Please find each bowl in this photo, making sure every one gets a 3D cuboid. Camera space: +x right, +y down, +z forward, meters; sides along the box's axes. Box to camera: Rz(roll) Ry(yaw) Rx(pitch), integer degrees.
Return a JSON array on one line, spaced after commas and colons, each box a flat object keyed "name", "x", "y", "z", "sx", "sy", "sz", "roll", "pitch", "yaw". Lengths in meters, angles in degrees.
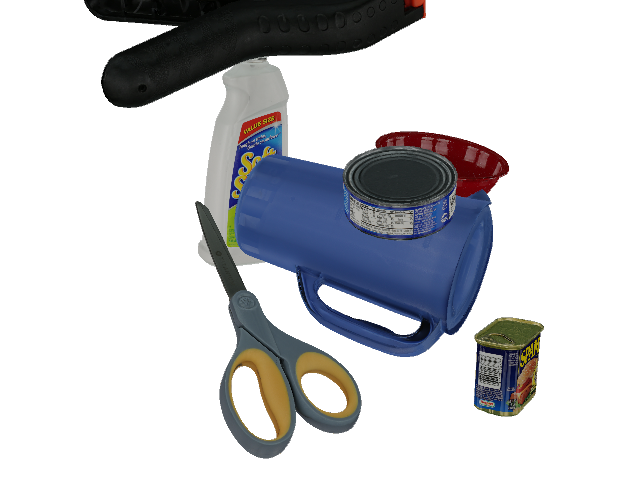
[{"name": "bowl", "x": 0.141, "y": -0.079, "z": 1.279, "sx": 0.162, "sy": 0.055, "sz": 0.162, "roll": 8, "pitch": 24, "yaw": -4}]

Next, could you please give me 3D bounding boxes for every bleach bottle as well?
[{"name": "bleach bottle", "x": -0.087, "y": -0.100, "z": 1.217, "sx": 0.102, "sy": 0.251, "sz": 0.068, "roll": -7, "pitch": 21, "yaw": -25}]

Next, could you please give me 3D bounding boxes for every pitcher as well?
[{"name": "pitcher", "x": 0.037, "y": 0.004, "z": 1.047, "sx": 0.243, "sy": 0.145, "sz": 0.149, "roll": 17, "pitch": 22, "yaw": 20}]

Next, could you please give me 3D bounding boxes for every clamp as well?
[{"name": "clamp", "x": -0.030, "y": -0.103, "z": 0.503, "sx": 0.171, "sy": 0.039, "sz": 0.120, "roll": -8, "pitch": 42, "yaw": -2}]

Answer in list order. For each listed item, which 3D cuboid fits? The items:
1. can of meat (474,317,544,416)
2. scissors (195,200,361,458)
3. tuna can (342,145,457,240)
[{"name": "can of meat", "x": 0.210, "y": 0.141, "z": 1.196, "sx": 0.058, "sy": 0.084, "sz": 0.101, "roll": 9, "pitch": 15, "yaw": 27}, {"name": "scissors", "x": -0.029, "y": 0.051, "z": 0.681, "sx": 0.096, "sy": 0.202, "sz": 0.016, "roll": 7, "pitch": -46, "yaw": -17}, {"name": "tuna can", "x": 0.060, "y": -0.036, "z": 0.804, "sx": 0.086, "sy": 0.034, "sz": 0.086, "roll": -2, "pitch": 34, "yaw": 1}]
